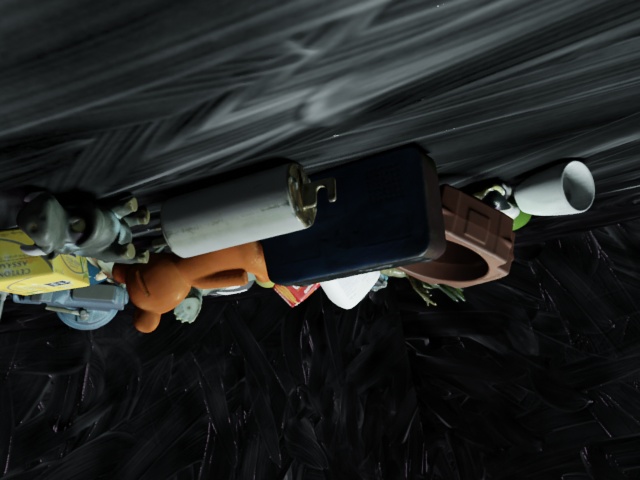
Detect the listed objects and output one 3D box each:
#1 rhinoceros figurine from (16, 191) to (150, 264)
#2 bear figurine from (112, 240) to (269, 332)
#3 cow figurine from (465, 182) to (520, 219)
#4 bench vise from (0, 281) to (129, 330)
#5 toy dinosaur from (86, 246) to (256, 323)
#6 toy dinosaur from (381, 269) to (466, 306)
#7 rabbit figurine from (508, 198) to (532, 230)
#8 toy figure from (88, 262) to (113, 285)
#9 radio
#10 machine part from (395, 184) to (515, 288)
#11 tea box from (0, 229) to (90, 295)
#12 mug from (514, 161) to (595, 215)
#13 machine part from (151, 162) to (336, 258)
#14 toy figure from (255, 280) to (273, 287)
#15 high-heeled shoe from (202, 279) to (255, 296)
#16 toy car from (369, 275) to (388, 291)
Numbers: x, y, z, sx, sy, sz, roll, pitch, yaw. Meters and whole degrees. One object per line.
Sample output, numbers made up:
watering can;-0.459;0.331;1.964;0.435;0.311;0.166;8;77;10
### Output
rhinoceros figurine;-0.262;-0.013;0.608;0.112;0.073;0.190;1;174;2
bear figurine;-0.167;0.039;0.736;0.196;0.120;0.132;-33;166;2
cow figurine;0.250;-0.053;0.938;0.167;0.068;0.098;-19;163;30
bench vise;-0.486;0.114;1.032;0.224;0.129;0.240;-5;166;-21
toy dinosaur;-0.163;0.033;0.896;0.405;0.131;0.192;-16;-168;-26
toy dinosaur;0.237;0.057;1.171;0.199;0.105;0.471;23;-162;19
rabbit figurine;0.355;-0.038;1.132;0.170;0.121;0.159;-37;152;31
toy figure;-0.367;0.050;0.921;0.058;0.064;0.154;-47;159;21
radio;0.036;-0.021;0.669;0.230;0.131;0.073;-14;168;27
machine part;0.192;-0.004;0.866;0.201;0.087;0.201;24;156;-15
tea box;-0.391;0.032;0.741;0.098;0.068;0.169;-8;171;-9
mug;0.381;-0.086;0.879;0.109;0.080;0.107;-43;-163;-28
machine part;-0.095;-0.033;0.623;0.243;0.079;0.079;-14;171;20
toy figure;-0.081;0.066;1.278;0.082;0.089;0.180;-24;162;38
high-heeled shoe;-0.239;0.072;1.042;0.249;0.086;0.145;-4;180;12
toy car;0.099;0.043;1.273;0.103;0.161;0.109;-55;-175;-26
